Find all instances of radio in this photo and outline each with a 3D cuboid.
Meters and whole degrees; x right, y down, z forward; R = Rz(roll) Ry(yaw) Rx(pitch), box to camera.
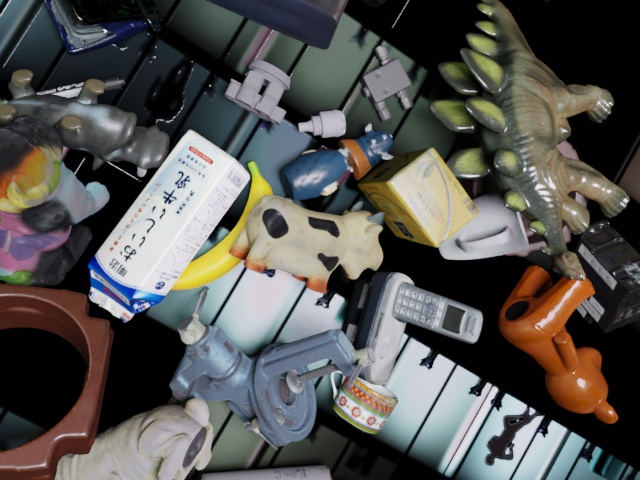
[{"bbox_3d":[-0.075,-0.317,0.641,0.229,0.131,0.073,19,91,-10],"label":"radio"}]

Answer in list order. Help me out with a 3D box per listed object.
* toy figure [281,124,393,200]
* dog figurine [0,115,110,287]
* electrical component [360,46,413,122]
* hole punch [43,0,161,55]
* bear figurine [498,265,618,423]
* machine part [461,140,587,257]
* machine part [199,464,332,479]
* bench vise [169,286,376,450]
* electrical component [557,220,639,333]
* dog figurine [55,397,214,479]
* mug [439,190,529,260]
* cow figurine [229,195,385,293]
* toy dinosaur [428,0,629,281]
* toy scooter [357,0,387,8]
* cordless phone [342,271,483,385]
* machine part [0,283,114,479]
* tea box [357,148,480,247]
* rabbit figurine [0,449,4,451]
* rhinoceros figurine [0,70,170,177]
[{"bbox_3d":[0.025,-0.102,0.707,0.154,0.058,0.064,-24,100,-13],"label":"toy figure"},{"bbox_3d":[-0.318,-0.030,0.566,0.108,0.219,0.191,25,87,-7],"label":"dog figurine"},{"bbox_3d":[0.087,-0.213,0.730,0.063,0.021,0.094,-27,97,-8],"label":"electrical component"},{"bbox_3d":[-0.268,-0.294,0.641,0.116,0.092,0.142,-28,95,-38],"label":"hole punch"},{"bbox_3d":[0.344,0.147,0.744,0.196,0.120,0.132,44,81,-11],"label":"bear figurine"},{"bbox_3d":[0.284,-0.063,0.756,0.179,0.056,0.179,-1,93,-9],"label":"machine part"},{"bbox_3d":[-0.070,0.336,0.696,0.243,0.079,0.079,0,92,-9],"label":"machine part"},{"bbox_3d":[-0.053,0.154,0.649,0.241,0.129,0.223,-23,106,25],"label":"bench vise"},{"bbox_3d":[0.391,0.056,0.740,0.058,0.134,0.115,-18,52,-7],"label":"electrical component"},{"bbox_3d":[-0.238,0.238,0.637,0.191,0.121,0.172,23,72,16],"label":"dog figurine"},{"bbox_3d":[0.199,-0.008,0.677,0.107,0.109,0.080,-18,110,25],"label":"mug"},{"bbox_3d":[-0.001,-0.002,0.683,0.195,0.086,0.127,19,99,-30],"label":"cow figurine"},{"bbox_3d":[0.238,-0.160,0.642,0.198,0.105,0.471,14,55,-16],"label":"toy dinosaur"},{"bbox_3d":[0.025,-0.392,0.686,0.184,0.075,0.135,18,89,-13],"label":"toy scooter"},{"bbox_3d":[0.127,0.130,0.719,0.184,0.089,0.146,20,80,-17],"label":"cordless phone"},{"bbox_3d":[-0.339,0.153,0.580,0.201,0.087,0.201,8,55,-16],"label":"machine part"},{"bbox_3d":[0.114,-0.053,0.666,0.068,0.170,0.098,-38,97,-4],"label":"tea box"},{"bbox_3d":[-0.390,0.291,0.597,0.173,0.122,0.162,25,116,14],"label":"rabbit figurine"},{"bbox_3d":[-0.274,-0.126,0.625,0.190,0.112,0.073,11,61,-8],"label":"rhinoceros figurine"}]
